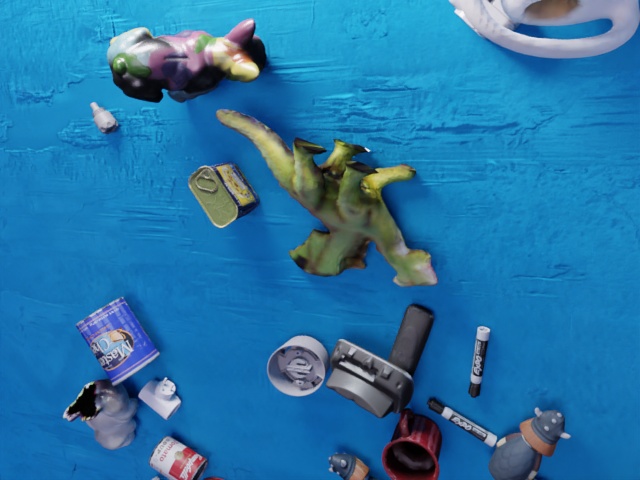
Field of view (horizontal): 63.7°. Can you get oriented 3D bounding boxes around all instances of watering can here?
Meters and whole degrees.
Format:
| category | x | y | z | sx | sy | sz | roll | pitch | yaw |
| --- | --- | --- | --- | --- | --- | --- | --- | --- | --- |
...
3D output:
| category | x | y | z | sx | sy | sz | roll | pitch | yaw |
| --- | --- | --- | --- | --- | --- | --- | --- | --- | --- |
| watering can | 0.331 | -0.325 | 0.605 | 0.348 | 0.104 | 0.225 | -4 | 88 | -4 |

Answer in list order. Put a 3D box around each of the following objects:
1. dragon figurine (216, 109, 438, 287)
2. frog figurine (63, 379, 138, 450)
| category | x | y | z | sx | sy | sz | roll | pitch | yaw |
| --- | --- | --- | --- | --- | --- | --- | --- | --- | --- |
| dragon figurine | 0.002 | -0.041 | 0.816 | 0.412 | 0.124 | 0.238 | 23 | 119 | 16 |
| frog figurine | -0.445 | 0.376 | 1.107 | 0.136 | 0.126 | 0.156 | -25 | 130 | 17 |
